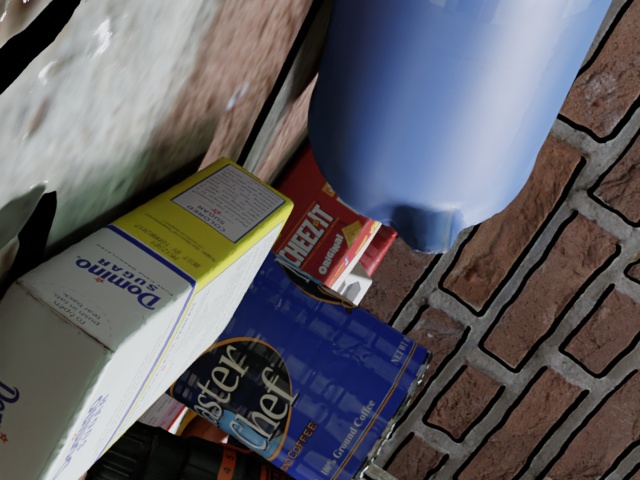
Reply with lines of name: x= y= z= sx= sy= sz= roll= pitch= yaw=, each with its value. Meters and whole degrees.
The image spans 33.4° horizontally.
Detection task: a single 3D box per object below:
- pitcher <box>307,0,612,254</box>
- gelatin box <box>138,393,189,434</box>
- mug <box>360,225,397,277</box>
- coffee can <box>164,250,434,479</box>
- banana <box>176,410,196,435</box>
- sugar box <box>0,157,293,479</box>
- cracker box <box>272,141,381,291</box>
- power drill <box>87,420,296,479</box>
pitcher: x=0.065 y=-0.112 z=0.506 sx=0.145 sy=0.149 sz=0.243 roll=-40 pitch=168 yaw=-15
gelatin box: x=-0.123 y=0.140 z=0.731 sx=0.073 sy=0.030 sz=0.089 roll=-61 pitch=177 yaw=36
mug: x=0.022 y=0.007 z=1.082 sx=0.117 sy=0.081 sz=0.093 roll=-59 pitch=175 yaw=25
coffee can: x=-0.022 y=0.068 z=0.600 sx=0.103 sy=0.140 sz=0.103 roll=-57 pitch=176 yaw=-7
banana: x=-0.117 y=0.188 z=0.958 sx=0.037 sy=0.070 sz=0.198 roll=-10 pitch=151 yaw=-20
sugar box: x=-0.073 y=0.032 z=0.408 sx=0.093 sy=0.048 sz=0.176 roll=-58 pitch=172 yaw=22
cracker box: x=-0.005 y=0.001 z=0.801 sx=0.164 sy=0.072 sz=0.214 roll=-55 pitch=176 yaw=-25
power drill: x=-0.050 y=0.121 z=0.669 sx=0.057 sy=0.184 sz=0.187 roll=-58 pitch=-168 yaw=22
